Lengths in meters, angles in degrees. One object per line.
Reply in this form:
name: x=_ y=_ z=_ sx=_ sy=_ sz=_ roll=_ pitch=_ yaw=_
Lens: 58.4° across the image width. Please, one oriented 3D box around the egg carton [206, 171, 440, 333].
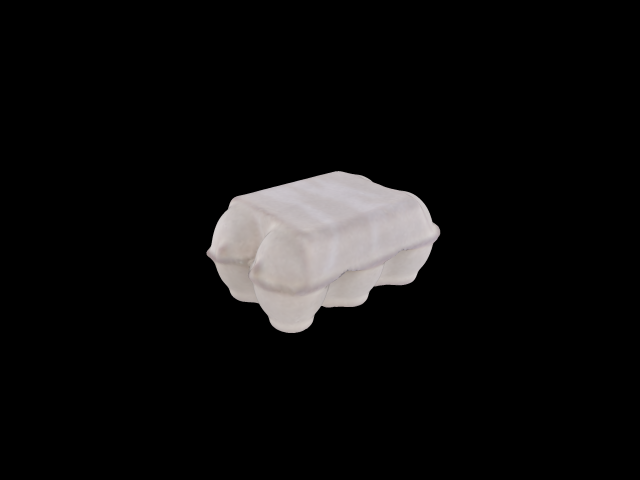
egg carton: x=0.004 y=0.001 z=0.400 sx=0.151 sy=0.069 sz=0.107 roll=-20 pitch=31 yaw=-36
